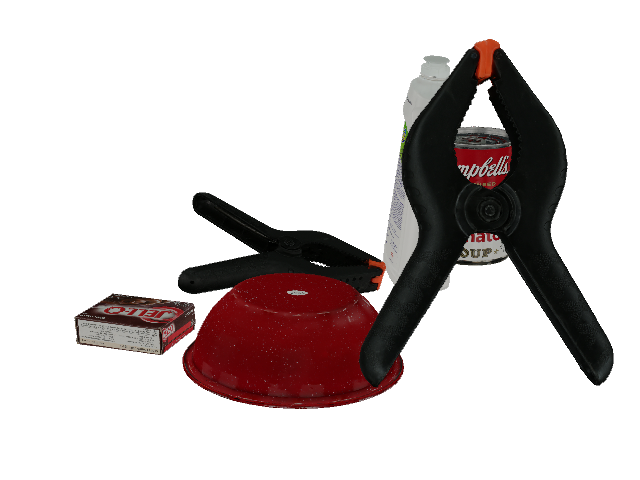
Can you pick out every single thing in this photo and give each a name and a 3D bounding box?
[{"bbox_3d":[0.126,-0.038,0.885,0.068,0.102,0.068,0,18,0],"label":"soup can"},{"bbox_3d":[-0.215,0.097,1.245,0.114,0.039,0.090,3,15,18],"label":"pudding box"},{"bbox_3d":[-0.040,0.021,1.058,0.210,0.036,0.164,15,32,-2],"label":"clamp"},{"bbox_3d":[0.069,-0.007,0.513,0.120,0.171,0.039,-9,-4,-7],"label":"clamp"},{"bbox_3d":[-0.018,0.063,0.769,0.162,0.055,0.162,2,16,-1],"label":"bowl"},{"bbox_3d":[0.116,-0.076,1.177,0.068,0.251,0.102,0,25,-10],"label":"bleach bottle"}]
